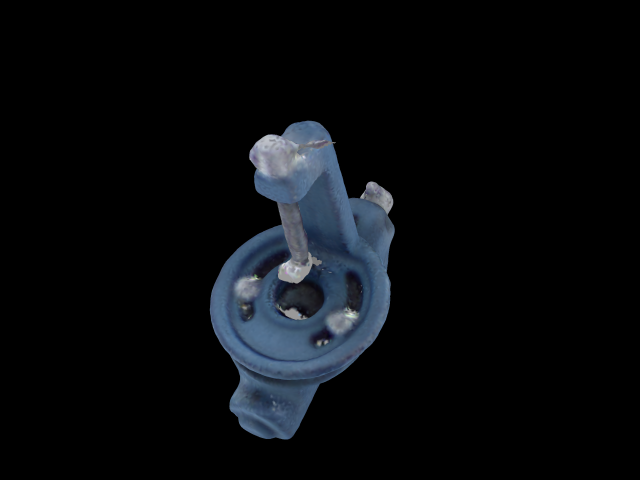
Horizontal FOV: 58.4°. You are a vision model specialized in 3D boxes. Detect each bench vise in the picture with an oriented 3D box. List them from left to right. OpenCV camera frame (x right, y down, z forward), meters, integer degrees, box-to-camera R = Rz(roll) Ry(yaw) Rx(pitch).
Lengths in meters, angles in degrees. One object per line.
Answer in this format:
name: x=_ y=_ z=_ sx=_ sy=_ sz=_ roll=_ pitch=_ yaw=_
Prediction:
bench vise: x=-0.008 y=0.000 z=0.402 sx=0.121 sy=0.220 sz=0.207 roll=5 pitch=38 yaw=7
